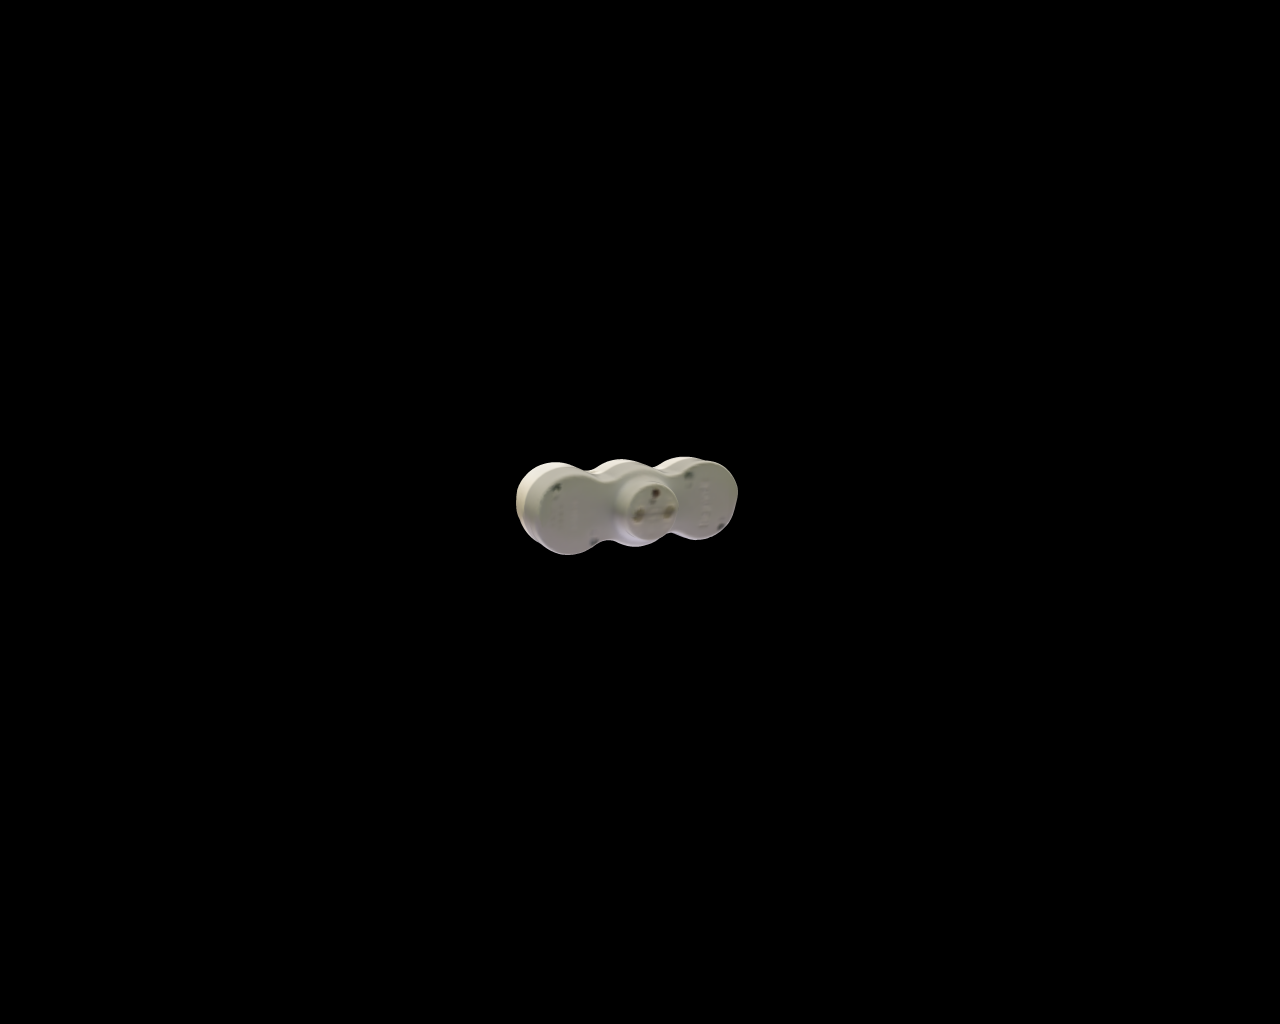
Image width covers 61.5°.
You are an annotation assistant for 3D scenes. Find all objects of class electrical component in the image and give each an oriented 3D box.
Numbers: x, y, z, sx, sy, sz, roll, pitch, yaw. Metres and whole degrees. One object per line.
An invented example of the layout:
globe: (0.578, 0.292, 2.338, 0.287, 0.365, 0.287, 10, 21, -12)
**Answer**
electrical component: (0.001, -0.003, 0.650, 0.138, 0.052, 0.074, -5, 12, -24)
